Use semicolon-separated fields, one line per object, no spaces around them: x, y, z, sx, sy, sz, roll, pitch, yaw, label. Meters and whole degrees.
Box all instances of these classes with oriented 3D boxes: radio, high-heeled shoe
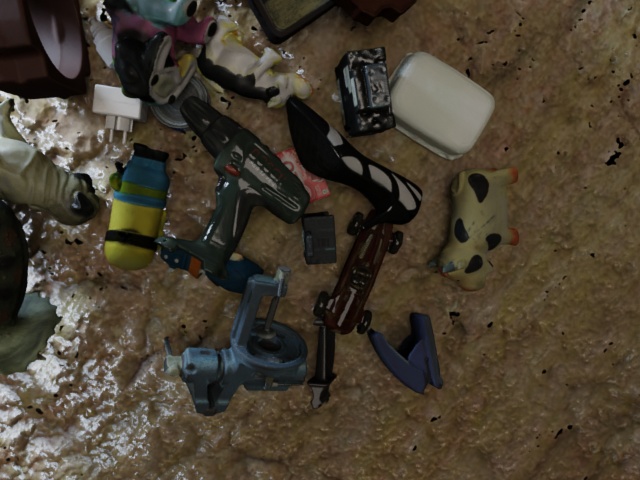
-0.006;-0.398;0.768;0.229;0.073;0.131;-35;104;-3;radio
0.060;-0.124;0.802;0.145;0.086;0.248;-36;98;-34;high-heeled shoe

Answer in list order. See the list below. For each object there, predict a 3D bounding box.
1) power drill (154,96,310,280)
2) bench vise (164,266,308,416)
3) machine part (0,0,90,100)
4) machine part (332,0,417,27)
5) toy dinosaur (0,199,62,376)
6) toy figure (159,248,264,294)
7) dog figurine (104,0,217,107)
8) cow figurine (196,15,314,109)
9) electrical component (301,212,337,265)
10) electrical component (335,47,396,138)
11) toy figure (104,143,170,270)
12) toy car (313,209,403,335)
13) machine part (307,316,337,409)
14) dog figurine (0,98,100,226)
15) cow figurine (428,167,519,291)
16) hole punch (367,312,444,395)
-0.145;-0.062;0.758;0.232;0.086;0.207;34;73;-10;power drill
-0.108;0.141;0.789;0.224;0.129;0.240;13;113;-15;bench vise
-0.375;-0.286;0.679;0.087;0.201;0.201;-9;98;-3;machine part
0.075;-0.384;0.719;0.179;0.056;0.179;-2;100;-10;machine part
-0.451;0.026;0.699;0.192;0.131;0.404;-7;113;-35;toy dinosaur
-0.164;0.039;0.813;0.154;0.058;0.064;21;88;-3;toy figure
-0.258;-0.308;0.719;0.219;0.108;0.191;36;101;11;dog figurine
-0.096;-0.237;0.782;0.167;0.068;0.098;35;98;-5;cow figurine
-0.002;-0.002;0.795;0.048;0.119;0.074;-5;95;-6;electrical component
0.065;-0.208;0.771;0.058;0.134;0.114;-12;99;-7;electrical component
-0.265;-0.046;0.775;0.082;0.089;0.180;16;97;4;toy figure
0.062;0.048;0.827;0.089;0.053;0.202;26;81;-5;toy car
0.007;0.190;0.846;0.039;0.084;0.138;3;83;21;machine part
-0.430;-0.074;0.758;0.172;0.121;0.190;-20;120;29;dog figurine
0.238;-0.014;0.838;0.127;0.085;0.194;-4;99;-12;cow figurine
0.130;0.178;0.827;0.092;0.142;0.115;-12;84;-6;hole punch
